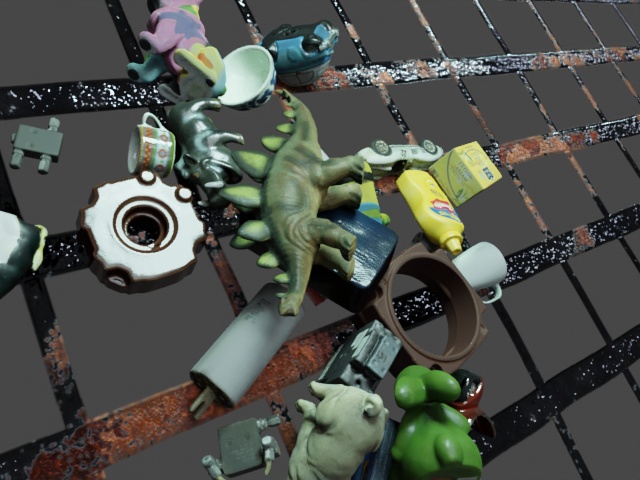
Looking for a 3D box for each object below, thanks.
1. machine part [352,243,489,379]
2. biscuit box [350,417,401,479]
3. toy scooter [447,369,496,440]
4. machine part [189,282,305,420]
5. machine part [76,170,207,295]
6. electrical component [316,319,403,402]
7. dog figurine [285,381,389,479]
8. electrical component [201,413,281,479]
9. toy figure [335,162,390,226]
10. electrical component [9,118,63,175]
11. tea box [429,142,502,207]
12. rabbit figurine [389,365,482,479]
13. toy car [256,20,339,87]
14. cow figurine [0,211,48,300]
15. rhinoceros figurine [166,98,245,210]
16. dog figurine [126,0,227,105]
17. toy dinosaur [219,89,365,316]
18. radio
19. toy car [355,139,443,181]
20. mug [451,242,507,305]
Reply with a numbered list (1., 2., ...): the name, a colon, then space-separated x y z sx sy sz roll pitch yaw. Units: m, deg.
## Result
1. machine part: 0.170 0.121 0.899 0.201 0.087 0.201 -32 83 -37
2. biscuit box: 0.077 0.351 0.747 0.063 0.059 0.203 28 56 -11
3. toy scooter: 0.214 0.300 0.829 0.135 0.075 0.184 43 73 -36
4. machine part: -0.097 0.142 0.744 0.079 0.079 0.243 42 58 -3
5. machine part: -0.250 -0.012 0.762 0.179 0.056 0.179 11 62 -22
6. electrical component: 0.058 0.182 0.778 0.058 0.134 0.115 40 56 -4
7. dog figurine: 0.007 0.292 0.677 0.121 0.172 0.190 25 48 -2
8. electrical component: -0.098 0.267 0.684 0.102 0.045 0.078 -12 60 3
9. toy figure: 0.069 -0.056 0.933 0.082 0.089 0.180 5 61 -32
10. electrical component: -0.403 -0.137 0.764 0.063 0.021 0.094 11 61 -22
11. tea box: 0.294 -0.134 1.073 0.098 0.068 0.169 54 31 5
12. rabbit figurine: 0.136 0.239 0.722 0.121 0.158 0.170 -14 44 0
13. toy car: -0.038 -0.345 1.011 0.109 0.162 0.102 -65 148 -41
14. cow figurine: -0.401 0.044 0.648 0.098 0.068 0.167 22 58 -24
15. rhinoceros figurine: -0.181 -0.139 0.852 0.112 0.073 0.190 -17 74 -35
16. dog figurine: -0.222 -0.346 0.918 0.191 0.108 0.219 27 53 -12
17. toy dinosaur: -0.035 -0.081 0.779 0.199 0.105 0.471 6 46 1
18. radio: -0.002 -0.003 0.834 0.230 0.073 0.131 31 52 14
19. toy car: 0.150 -0.152 1.035 0.202 0.073 0.056 -6 66 -30
20. mug: 0.283 0.070 0.996 0.107 0.081 0.109 -19 84 -23
